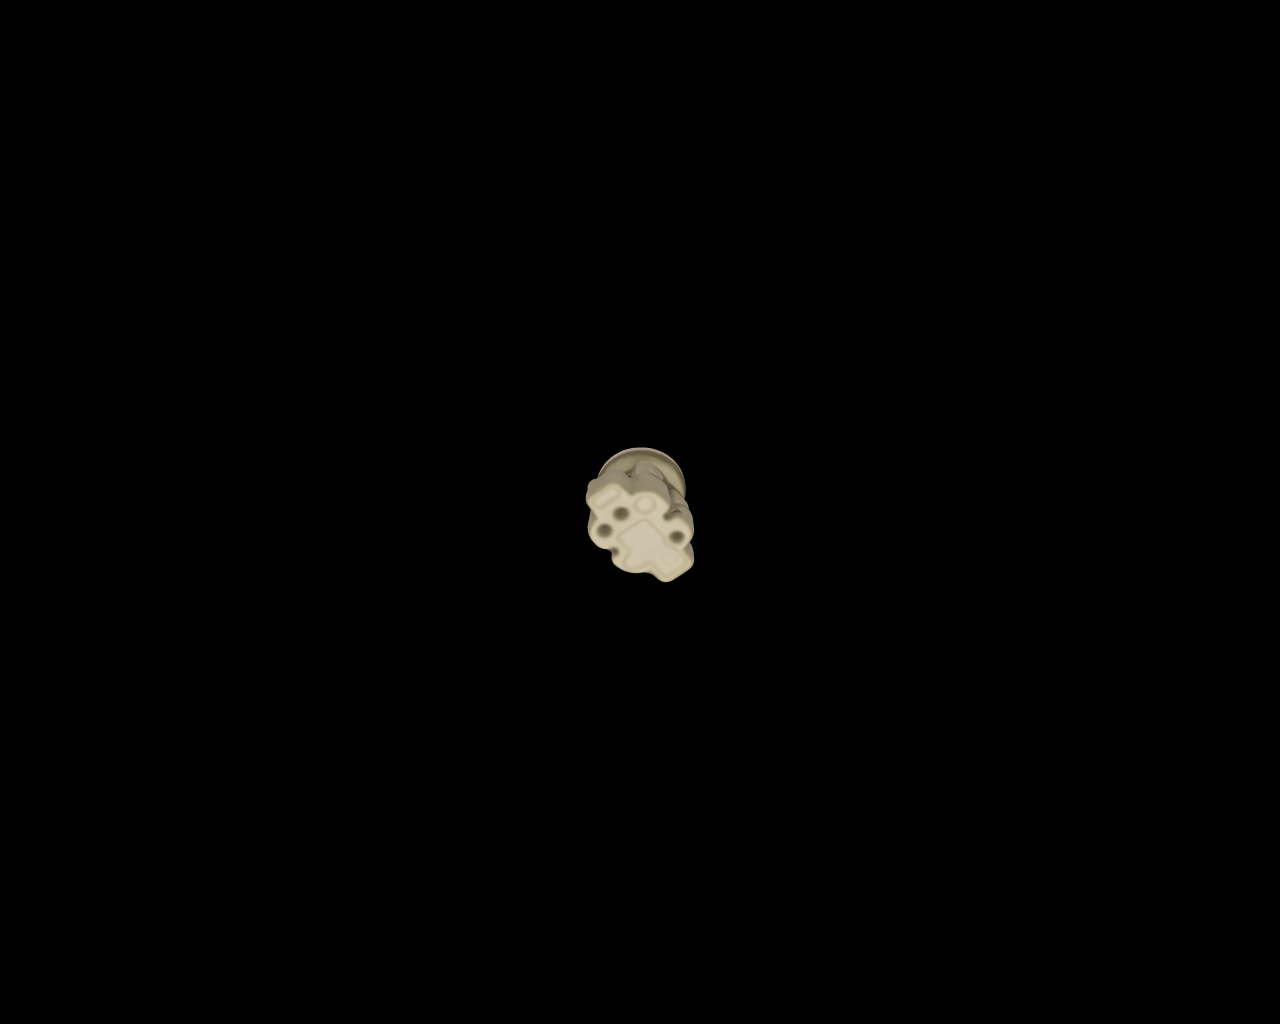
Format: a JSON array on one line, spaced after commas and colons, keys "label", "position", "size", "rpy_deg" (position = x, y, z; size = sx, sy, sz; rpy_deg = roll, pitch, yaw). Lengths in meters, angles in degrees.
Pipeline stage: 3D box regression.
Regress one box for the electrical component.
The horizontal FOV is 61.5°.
[{"label": "electrical component", "position": [0.001, -0.003, 0.650], "size": [0.058, 0.078, 0.057], "rpy_deg": [-33, 28, 20]}]
